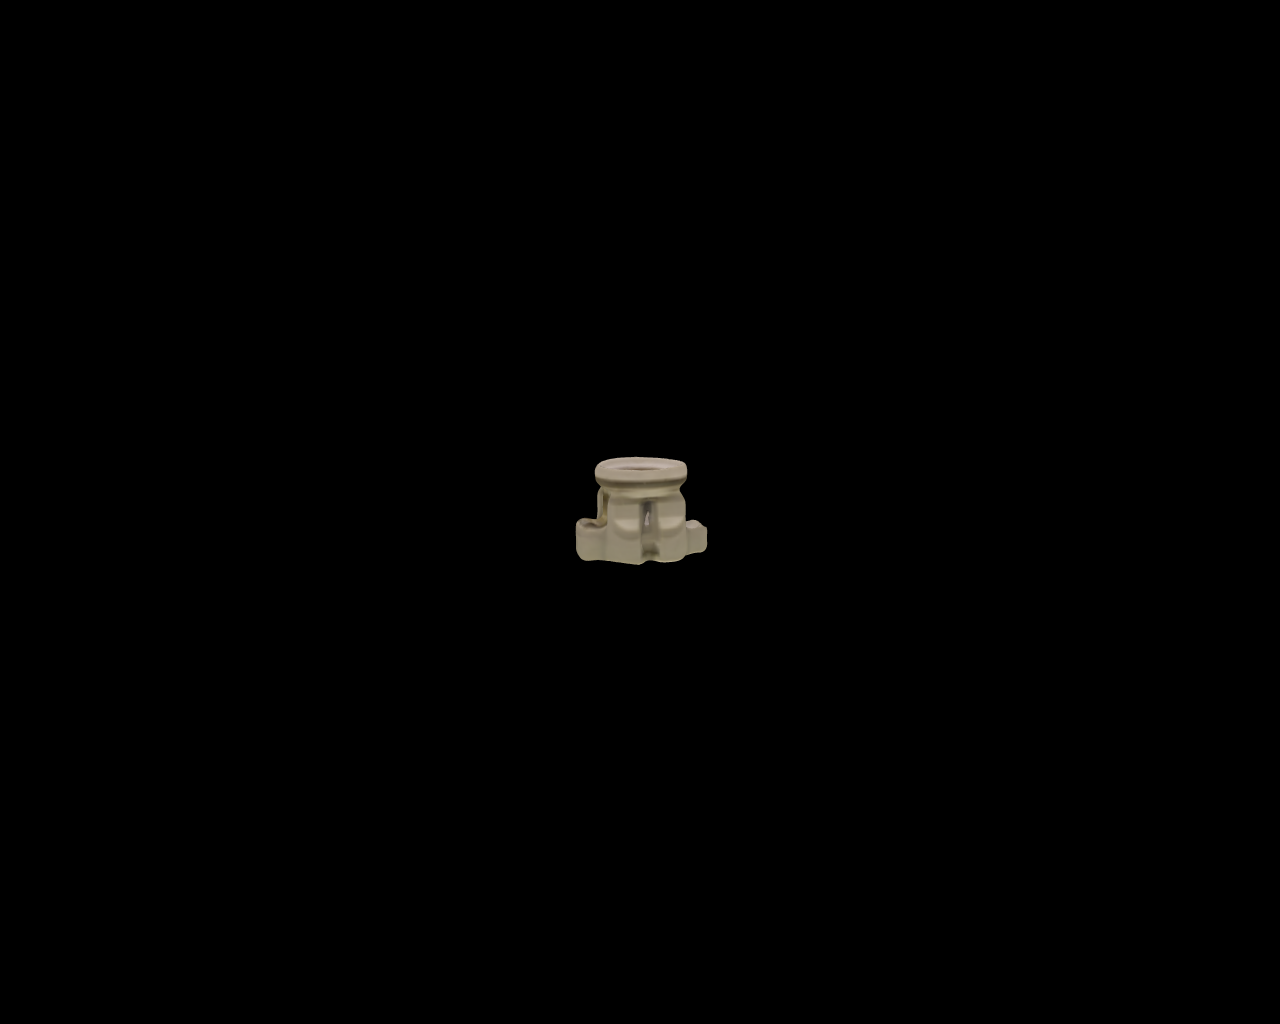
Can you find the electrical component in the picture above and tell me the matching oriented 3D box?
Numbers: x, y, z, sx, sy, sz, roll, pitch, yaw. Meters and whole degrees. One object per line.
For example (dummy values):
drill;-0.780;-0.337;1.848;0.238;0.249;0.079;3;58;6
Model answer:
electrical component;0.001;-0.003;0.650;0.078;0.057;0.058;-2;12;-11
